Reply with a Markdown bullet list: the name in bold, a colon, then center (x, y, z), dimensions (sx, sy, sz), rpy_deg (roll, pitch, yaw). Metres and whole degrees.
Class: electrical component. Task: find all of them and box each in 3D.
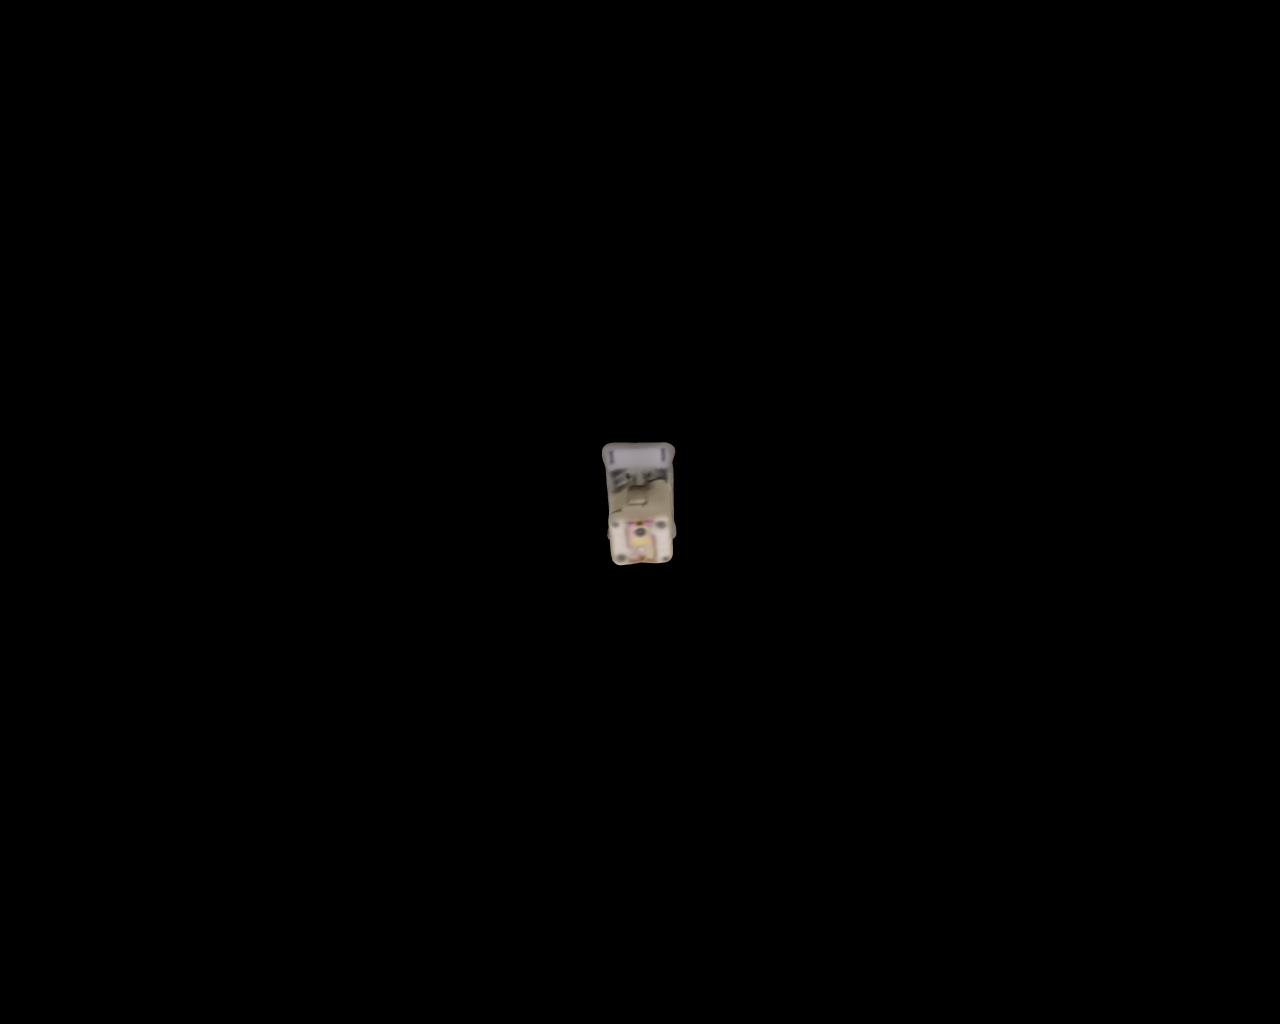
- **electrical component**: center (0.001, -0.003, 0.650), dimensions (0.042, 0.080, 0.064), rpy_deg (-2, 43, 2)
